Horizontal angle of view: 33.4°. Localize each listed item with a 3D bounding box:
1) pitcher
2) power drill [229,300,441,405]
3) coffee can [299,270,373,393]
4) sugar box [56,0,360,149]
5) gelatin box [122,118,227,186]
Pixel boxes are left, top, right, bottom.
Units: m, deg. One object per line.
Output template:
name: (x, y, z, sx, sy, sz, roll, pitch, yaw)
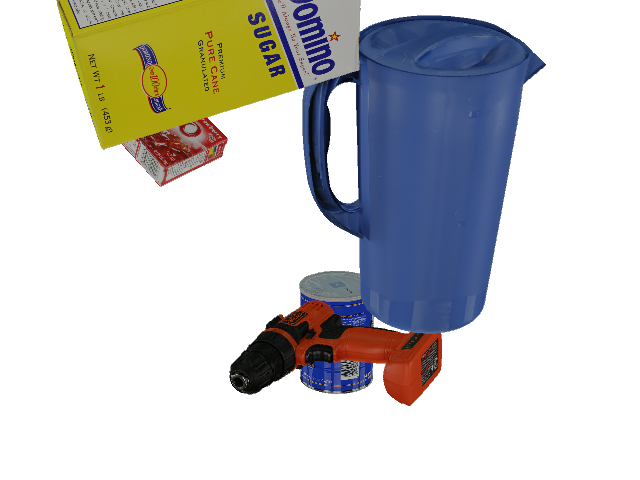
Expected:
pitcher: (0.079, -0.049, 0.859, 0.149, 0.243, 0.144, 18, 34, 27)
power drill: (0.020, 0.120, 1.111, 0.188, 0.057, 0.184, 9, 24, 26)
coffee can: (0.023, 0.124, 1.461, 0.103, 0.140, 0.103, 0, 18, 0)
sugar box: (-0.062, -0.124, 0.653, 0.176, 0.048, 0.093, -17, -37, -10)
gelatin box: (-0.140, -0.099, 0.964, 0.073, 0.089, 0.030, -30, -23, -35)
